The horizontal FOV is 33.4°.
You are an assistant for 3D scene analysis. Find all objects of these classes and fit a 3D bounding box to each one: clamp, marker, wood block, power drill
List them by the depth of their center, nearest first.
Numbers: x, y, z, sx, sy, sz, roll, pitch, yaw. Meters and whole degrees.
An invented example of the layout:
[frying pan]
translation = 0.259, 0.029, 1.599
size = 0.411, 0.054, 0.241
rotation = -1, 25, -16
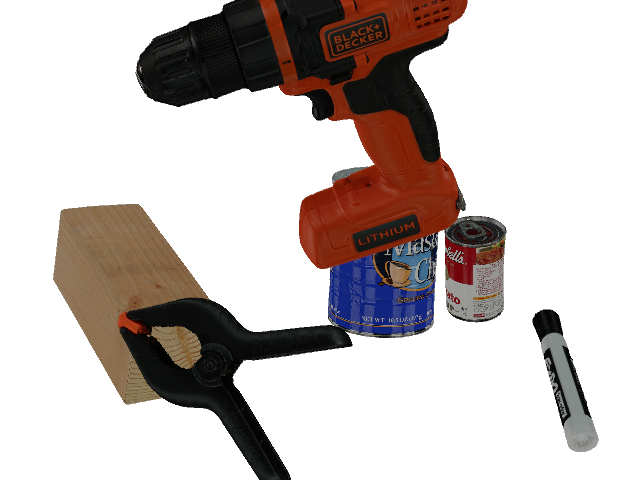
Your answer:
[power drill]
translation = 0.004, -0.068, 0.622
size = 0.184, 0.057, 0.187
rotation = -17, -44, 0
[marker]
translation = 0.159, 0.088, 0.702
size = 0.020, 0.020, 0.121
rotation = 0, 37, -2
[clamp]
translation = -0.071, 0.101, 0.766
size = 0.172, 0.120, 0.039
rotation = 14, -9, 19
[wood block]
translation = -0.185, 0.055, 1.053
size = 0.090, 0.091, 0.206
rotation = -6, 35, -33

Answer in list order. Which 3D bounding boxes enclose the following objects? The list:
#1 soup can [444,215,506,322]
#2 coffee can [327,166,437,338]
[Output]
[soup can]
translation = 0.175, 0.032, 1.204
size = 0.068, 0.102, 0.068
rotation = -4, 29, 2
[coffee can]
translation = 0.060, 0.009, 1.009
size = 0.103, 0.140, 0.103
rotation = 2, 16, -1
